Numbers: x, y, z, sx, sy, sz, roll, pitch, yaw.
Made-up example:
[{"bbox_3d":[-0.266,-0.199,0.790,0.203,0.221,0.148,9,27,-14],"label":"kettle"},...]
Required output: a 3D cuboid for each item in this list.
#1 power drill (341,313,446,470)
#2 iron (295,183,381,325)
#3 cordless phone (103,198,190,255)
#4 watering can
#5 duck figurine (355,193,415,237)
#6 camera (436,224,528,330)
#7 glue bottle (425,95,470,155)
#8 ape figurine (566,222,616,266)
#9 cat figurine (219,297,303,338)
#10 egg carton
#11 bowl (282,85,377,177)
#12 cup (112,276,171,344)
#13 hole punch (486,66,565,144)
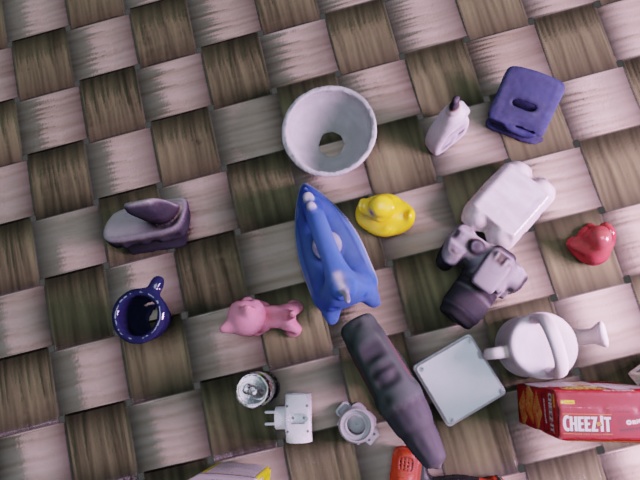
[{"bbox_3d":[0.111,0.221,0.864,0.075,0.208,0.229,-31,78,-1],"label":"power drill"},{"bbox_3d":[0.009,0.003,0.951,0.118,0.141,0.258,-23,78,1],"label":"iron"},{"bbox_3d":[-0.308,-0.039,0.967,0.147,0.185,0.094,-14,78,3],"label":"cordless phone"},{"bbox_3d":[0.339,0.155,0.863,0.173,0.194,0.101,-33,78,-1],"label":"watering can"},{"bbox_3d":[0.111,-0.049,0.979,0.104,0.086,0.077,9,80,7],"label":"duck figurine"},{"bbox_3d":[0.246,0.066,0.937,0.143,0.101,0.137,37,85,11],"label":"camera"},{"bbox_3d":[0.217,-0.199,0.954,0.078,0.173,0.037,-37,78,-2],"label":"glue bottle"},{"bbox_3d":[0.449,0.001,0.934,0.077,0.092,0.076,-5,79,5],"label":"ape figurine"},{"bbox_3d":[-0.097,0.127,0.949,0.127,0.118,0.067,-2,79,5],"label":"cat figurine"},{"bbox_3d":[0.317,-0.060,0.970,0.107,0.069,0.150,41,85,11],"label":"egg carton"},{"bbox_3d":[0.019,-0.184,1.020,0.167,0.075,0.167,-1,79,5],"label":"bowl"},{"bbox_3d":[-0.288,0.120,0.980,0.091,0.095,0.118,23,82,10],"label":"cup"},{"bbox_3d":[0.353,-0.232,0.989,0.108,0.091,0.101,22,82,9],"label":"hole punch"}]
